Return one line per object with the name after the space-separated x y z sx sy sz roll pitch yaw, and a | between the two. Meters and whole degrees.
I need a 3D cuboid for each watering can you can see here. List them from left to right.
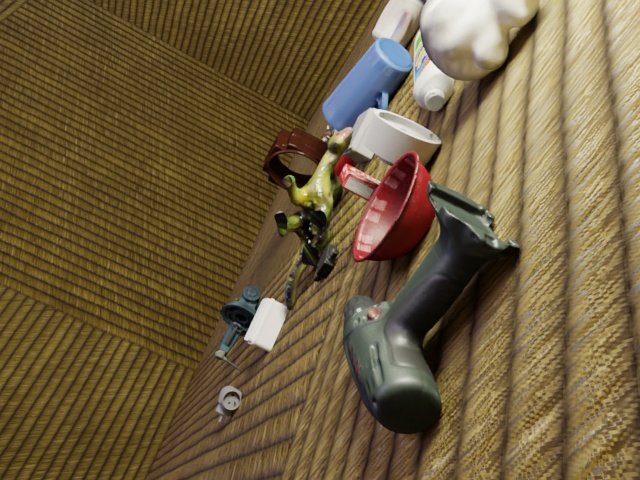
0.211 -0.604 1.454 0.221 0.103 0.353 -58 11 19 | watering can

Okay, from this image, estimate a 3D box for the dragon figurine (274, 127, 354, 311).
0.003 -0.058 1.150 0.247 0.123 0.401 -42 -30 -53 | dragon figurine

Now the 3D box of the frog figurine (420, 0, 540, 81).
0.208 -0.283 0.655 0.158 0.123 0.138 167 97 -66 | frog figurine
